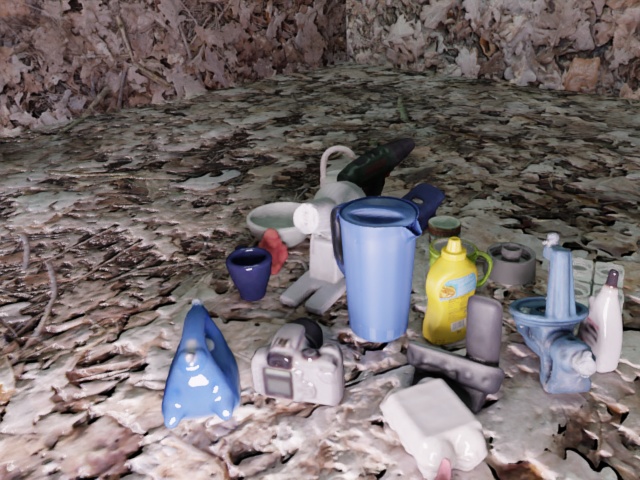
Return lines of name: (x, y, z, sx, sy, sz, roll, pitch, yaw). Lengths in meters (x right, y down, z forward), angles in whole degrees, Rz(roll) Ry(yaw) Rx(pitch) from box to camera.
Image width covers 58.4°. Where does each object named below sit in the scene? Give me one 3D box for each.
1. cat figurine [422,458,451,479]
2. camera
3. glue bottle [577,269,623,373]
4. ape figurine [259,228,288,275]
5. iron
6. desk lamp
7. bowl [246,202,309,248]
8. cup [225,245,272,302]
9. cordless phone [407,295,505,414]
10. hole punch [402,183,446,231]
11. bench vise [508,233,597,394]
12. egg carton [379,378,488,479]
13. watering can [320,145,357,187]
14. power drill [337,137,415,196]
cat figurine: (0.128, 0.303, 0.639, 0.067, 0.118, 0.128, 9, 29, 22)
camera: (-0.025, 0.179, 0.918, 0.143, 0.101, 0.137, 5, 28, 14)
glue bottle: (0.452, 0.122, 0.913, 0.037, 0.173, 0.078, -8, 27, -10)
ape figurine: (-0.106, 0.019, 1.253, 0.078, 0.092, 0.075, -18, 31, -28)
iron: (-0.192, 0.169, 0.905, 0.119, 0.141, 0.258, -6, 27, -8)
desk lamp: (0.010, 0.004, 1.138, 0.117, 0.214, 0.204, 12, 30, 26)
bowl: (-0.090, -0.027, 1.362, 0.167, 0.075, 0.167, -2, 27, 1)
cup: (-0.144, 0.068, 1.154, 0.092, 0.095, 0.117, -14, 29, -23)
cordless phone: (0.206, 0.151, 0.861, 0.147, 0.185, 0.094, 11, 30, 25)
hole punch: (0.250, -0.083, 1.430, 0.101, 0.091, 0.108, -17, 30, -26)
bench vise: (0.381, 0.112, 0.887, 0.122, 0.220, 0.206, -12, 28, -18)
egg carton: (0.155, 0.255, 0.786, 0.107, 0.069, 0.150, -12, 28, -19)
watering can: (0.052, -0.141, 1.445, 0.101, 0.194, 0.172, -12, 28, -18)
power drill: (0.142, -0.130, 1.401, 0.230, 0.208, 0.075, -21, 32, -33)
